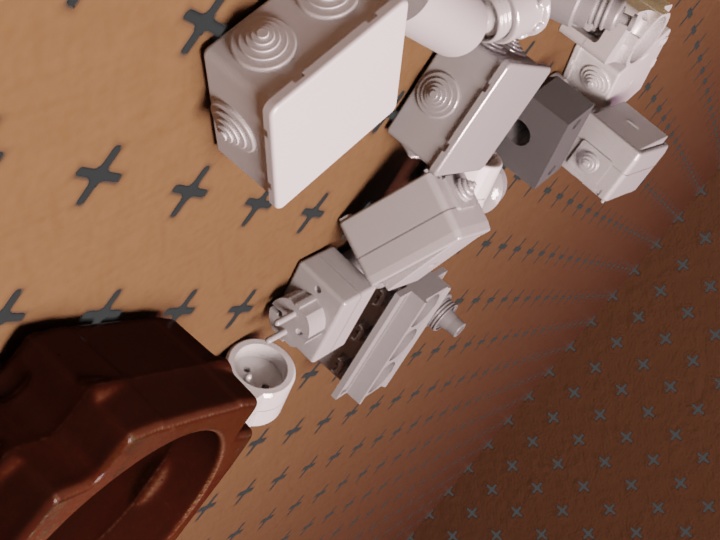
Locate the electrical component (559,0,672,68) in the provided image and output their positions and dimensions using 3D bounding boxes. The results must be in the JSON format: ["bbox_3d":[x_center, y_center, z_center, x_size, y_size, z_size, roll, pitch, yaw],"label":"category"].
[{"bbox_3d":[0.213,-0.203,0.877,0.089,0.056,0.050,-26,152,-53],"label":"electrical component"}]

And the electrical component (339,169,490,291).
[{"bbox_3d":[0.046,-0.031,0.762,0.096,0.061,0.062,-29,174,28],"label":"electrical component"}]

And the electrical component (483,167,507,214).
[{"bbox_3d":[0.104,-0.074,0.910,0.048,0.048,0.062,-56,169,22],"label":"electrical component"}]

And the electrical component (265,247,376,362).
[{"bbox_3d":[-0.039,0.031,0.768,0.077,0.047,0.065,-28,154,-47],"label":"electrical component"}]

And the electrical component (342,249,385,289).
[{"bbox_3d":[0.000,0.000,0.814,0.046,0.040,0.040,-28,154,-39],"label":"electrical component"}]

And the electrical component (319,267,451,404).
[{"bbox_3d":[0.015,0.045,0.912,0.079,0.063,0.121,-26,153,-53],"label":"electrical component"}]

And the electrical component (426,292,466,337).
[{"bbox_3d":[0.076,0.040,1.060,0.043,0.062,0.043,-44,163,-17],"label":"electrical component"}]

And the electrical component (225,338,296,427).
[{"bbox_3d":[-0.108,0.110,0.757,0.138,0.052,0.073,-34,159,-42],"label":"electrical component"}]

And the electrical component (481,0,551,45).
[{"bbox_3d":[0.082,-0.159,0.659,0.062,0.048,0.048,-29,156,-28],"label":"electrical component"}]

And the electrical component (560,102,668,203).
[{"bbox_3d":[0.216,-0.103,0.925,0.096,0.062,0.061,-20,149,-55],"label":"electrical component"}]

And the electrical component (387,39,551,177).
[{"bbox_3d":[0.073,-0.114,0.724,0.099,0.048,0.100,-56,163,22],"label":"electrical component"}]

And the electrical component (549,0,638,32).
[{"bbox_3d":[0.150,-0.183,0.729,0.040,0.078,0.040,-59,169,-18],"label":"electrical component"}]

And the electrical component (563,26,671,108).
[{"bbox_3d":[0.227,-0.183,0.973,0.100,0.048,0.099,-41,162,-26],"label":"electrical component"}]

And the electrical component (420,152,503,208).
[{"bbox_3d":[0.077,-0.073,0.822,0.055,0.055,0.047,-24,147,-56],"label":"electrical component"}]

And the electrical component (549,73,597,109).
[{"bbox_3d":[0.177,-0.143,0.937,0.040,0.046,0.040,-44,163,-17],"label":"electrical component"}]

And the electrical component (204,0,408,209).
[{"bbox_3d":[-0.027,-0.091,0.517,0.100,0.048,0.099,-43,163,-20],"label":"electrical component"}]
